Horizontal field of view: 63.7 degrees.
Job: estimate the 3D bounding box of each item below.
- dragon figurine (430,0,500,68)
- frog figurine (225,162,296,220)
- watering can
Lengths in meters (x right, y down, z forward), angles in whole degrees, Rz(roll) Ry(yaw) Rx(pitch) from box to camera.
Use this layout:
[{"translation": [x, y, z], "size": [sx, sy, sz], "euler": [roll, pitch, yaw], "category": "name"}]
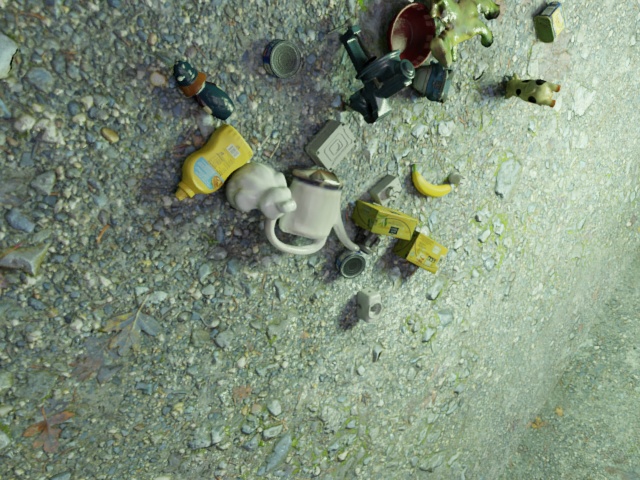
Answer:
[{"translation": [0.366, -0.626, 1.345], "size": [0.241, 0.122, 0.413], "euler": [21, 78, -50], "category": "dragon figurine"}, {"translation": [-0.133, -0.107, 1.167], "size": [0.138, 0.161, 0.120], "euler": [-22, 120, -29], "category": "frog figurine"}, {"translation": [0.004, -0.067, 1.330], "size": [0.347, 0.105, 0.222], "euler": [5, 105, -45], "category": "watering can"}]
